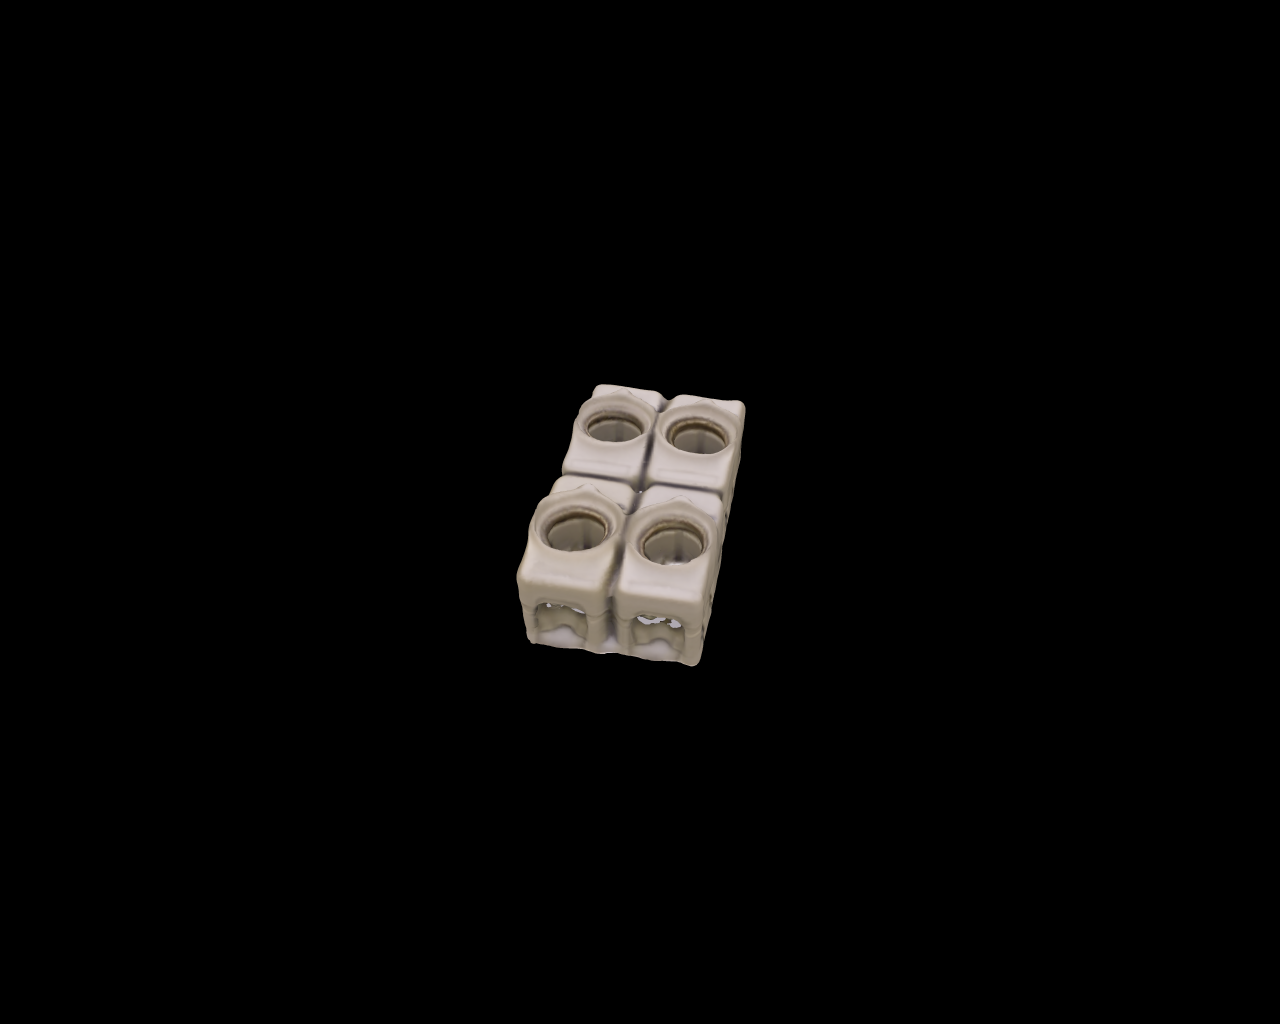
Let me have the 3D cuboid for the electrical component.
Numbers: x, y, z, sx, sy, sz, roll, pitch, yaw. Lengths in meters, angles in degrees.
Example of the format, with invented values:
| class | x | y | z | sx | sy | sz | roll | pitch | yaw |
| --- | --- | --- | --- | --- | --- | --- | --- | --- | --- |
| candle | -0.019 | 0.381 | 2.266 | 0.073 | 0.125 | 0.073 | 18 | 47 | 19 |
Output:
| class | x | y | z | sx | sy | sz | roll | pitch | yaw |
| --- | --- | --- | --- | --- | --- | --- | --- | --- | --- |
| electrical component | 0.001 | -0.003 | 0.650 | 0.105 | 0.060 | 0.186 | 8 | 44 | 8 |
